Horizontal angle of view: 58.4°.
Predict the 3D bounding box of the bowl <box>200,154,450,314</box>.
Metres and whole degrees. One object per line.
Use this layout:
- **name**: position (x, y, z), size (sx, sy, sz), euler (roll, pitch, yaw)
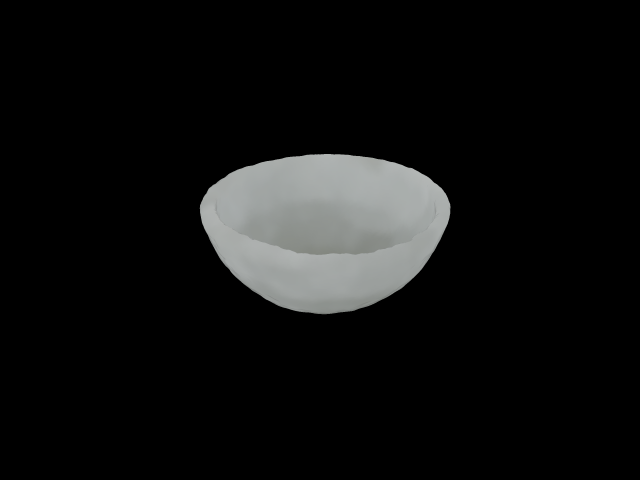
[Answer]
- **bowl**: position (0.004, 0.001, 0.400), size (0.167, 0.075, 0.167), euler (0, 29, 0)
